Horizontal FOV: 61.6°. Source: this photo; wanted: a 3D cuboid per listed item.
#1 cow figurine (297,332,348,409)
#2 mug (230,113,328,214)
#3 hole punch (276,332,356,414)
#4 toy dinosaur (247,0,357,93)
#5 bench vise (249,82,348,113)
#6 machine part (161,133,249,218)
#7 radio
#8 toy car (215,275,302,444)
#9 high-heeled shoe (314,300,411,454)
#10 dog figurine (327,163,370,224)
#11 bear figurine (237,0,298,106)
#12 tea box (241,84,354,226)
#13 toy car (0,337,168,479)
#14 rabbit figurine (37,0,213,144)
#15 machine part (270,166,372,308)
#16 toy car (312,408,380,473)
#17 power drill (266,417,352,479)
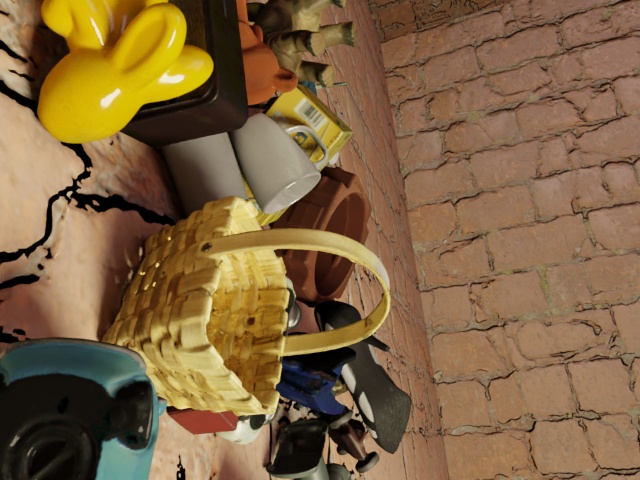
[{"bbox_3d":[0.003,0.210,0.868,0.194,0.086,0.127,50,26,-60],"label":"cow figurine"},{"bbox_3d":[-0.051,-0.103,0.647,0.107,0.109,0.081,54,-6,7],"label":"mug"},{"bbox_3d":[-0.025,0.183,0.717,0.115,0.142,0.092,3,102,-59],"label":"hole punch"},{"bbox_3d":[-0.048,-0.341,0.852,0.471,0.199,0.104,-69,154,-44],"label":"toy dinosaur"},{"bbox_3d":[-0.048,-0.185,0.866,0.223,0.129,0.240,68,35,-55],"label":"bench vise"},{"bbox_3d":[-0.125,-0.058,0.624,0.079,0.079,0.243,-57,133,-68],"label":"machine part"},{"bbox_3d":[-0.153,-0.215,0.544,0.073,0.131,0.229,29,52,-69],"label":"radio"},{"bbox_3d":[-0.072,0.136,0.637,0.073,0.056,0.201,49,51,-60],"label":"toy car"},{"bbox_3d":[0.055,0.208,0.813,0.086,0.145,0.248,-28,123,-36],"label":"high-heeled shoe"},{"bbox_3d":[0.005,-0.093,1.085,0.190,0.121,0.172,63,-20,10],"label":"dog figurine"},{"bbox_3d":[-0.113,-0.244,0.647,0.196,0.120,0.131,-126,-158,-49],"label":"bear figurine"},{"bbox_3d":[-0.049,-0.112,0.718,0.098,0.169,0.068,46,19,3],"label":"tea box"},{"bbox_3d":[-0.155,0.146,0.346,0.103,0.109,0.161,86,6,-76],"label":"toy car"},{"bbox_3d":[-0.175,-0.162,0.450,0.122,0.162,0.173,59,40,-79],"label":"rabbit figurine"},{"bbox_3d":[-0.002,-0.003,0.852,0.201,0.087,0.201,-66,155,-13],"label":"machine part"},{"bbox_3d":[0.040,0.294,0.825,0.089,0.053,0.202,60,-15,6],"label":"toy car"},{"bbox_3d":[-0.004,0.367,0.731,0.232,0.086,0.207,-67,138,-66],"label":"power drill"}]
